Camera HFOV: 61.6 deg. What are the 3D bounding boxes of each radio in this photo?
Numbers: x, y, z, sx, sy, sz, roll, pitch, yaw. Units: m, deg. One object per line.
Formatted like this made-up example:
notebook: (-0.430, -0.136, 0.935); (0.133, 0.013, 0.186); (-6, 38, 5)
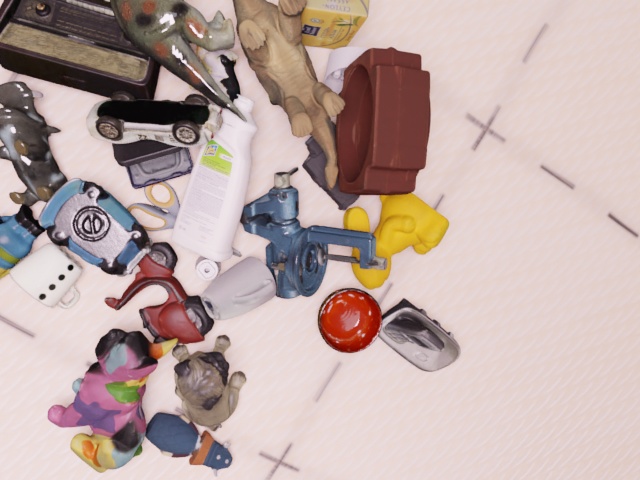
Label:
radio: (-0.359, -0.300, 0.820); (0.230, 0.073, 0.131); (14, 71, -11)

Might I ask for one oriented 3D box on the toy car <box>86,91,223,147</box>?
toy car: (-0.244, -0.177, 0.796); (0.202, 0.056, 0.073); (4, 53, 5)

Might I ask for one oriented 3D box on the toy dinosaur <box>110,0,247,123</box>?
toy dinosaur: (-0.236, -0.349, 0.772); (0.192, 0.131, 0.404); (-13, 80, -8)

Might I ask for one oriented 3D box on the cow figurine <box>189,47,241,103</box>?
cow figurine: (-0.163, -0.252, 0.876); (0.098, 0.068, 0.167); (4, 97, -16)

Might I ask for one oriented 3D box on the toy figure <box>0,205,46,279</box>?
toy figure: (-0.512, 0.023, 0.824); (0.180, 0.089, 0.082); (-39, 95, -3)

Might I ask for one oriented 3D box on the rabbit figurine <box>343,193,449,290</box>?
rabbit figurine: (0.112, -0.001, 0.914); (0.162, 0.122, 0.173); (37, 88, -5)

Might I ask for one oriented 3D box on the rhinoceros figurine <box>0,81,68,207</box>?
rhinoceros figurine: (-0.439, -0.144, 0.818); (0.073, 0.112, 0.190); (-7, 110, 18)

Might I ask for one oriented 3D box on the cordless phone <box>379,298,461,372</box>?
cordless phone: (0.186, 0.172, 0.906); (0.146, 0.184, 0.089); (40, 82, -10)

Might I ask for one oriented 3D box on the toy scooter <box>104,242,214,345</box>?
toy scooter: (-0.268, 0.105, 0.879); (0.135, 0.075, 0.183); (-30, 96, -7)

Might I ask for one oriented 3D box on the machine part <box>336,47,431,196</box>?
machine part: (0.088, -0.167, 0.799); (0.087, 0.201, 0.200); (2, 93, -12)

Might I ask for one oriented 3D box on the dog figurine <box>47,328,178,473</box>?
dog figurine: (-0.296, 0.237, 0.826); (0.219, 0.108, 0.191); (-34, 98, 20)

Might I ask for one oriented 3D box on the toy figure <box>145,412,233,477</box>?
toy figure: (-0.219, 0.344, 0.912); (0.154, 0.058, 0.064); (33, 94, -15)

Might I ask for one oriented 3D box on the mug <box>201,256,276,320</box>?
mug: (-0.129, 0.087, 0.867); (0.107, 0.110, 0.080); (-31, 117, -33)

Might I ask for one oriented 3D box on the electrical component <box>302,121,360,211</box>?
electrical component: (0.037, -0.134, 0.924); (0.115, 0.058, 0.134); (-43, 100, -6)

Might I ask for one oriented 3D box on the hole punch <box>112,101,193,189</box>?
hole punch: (-0.270, -0.153, 0.864); (0.142, 0.092, 0.116); (-18, 64, -5)

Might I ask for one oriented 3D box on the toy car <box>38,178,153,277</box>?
toy car: (-0.341, -0.020, 0.843); (0.161, 0.103, 0.109); (38, 88, -13)

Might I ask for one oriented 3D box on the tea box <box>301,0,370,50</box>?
tea box: (0.012, -0.360, 0.847); (0.098, 0.170, 0.068); (4, 93, -8)

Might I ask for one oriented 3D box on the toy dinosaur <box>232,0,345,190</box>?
toy dinosaur: (-0.073, -0.295, 0.822); (0.105, 0.198, 0.471); (-24, 97, -6)

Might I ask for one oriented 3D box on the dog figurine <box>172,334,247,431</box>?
dog figurine: (-0.179, 0.247, 0.845); (0.121, 0.191, 0.172); (-22, 99, -8)

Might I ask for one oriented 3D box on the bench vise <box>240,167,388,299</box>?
bench vise: (-0.006, 0.000, 0.871); (0.241, 0.129, 0.223); (8, 102, 24)
